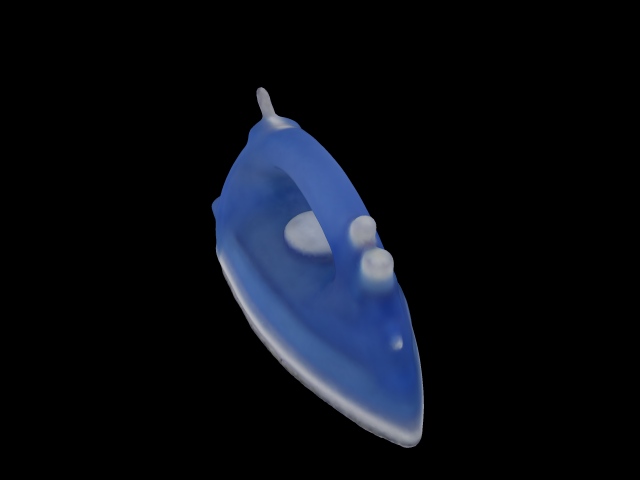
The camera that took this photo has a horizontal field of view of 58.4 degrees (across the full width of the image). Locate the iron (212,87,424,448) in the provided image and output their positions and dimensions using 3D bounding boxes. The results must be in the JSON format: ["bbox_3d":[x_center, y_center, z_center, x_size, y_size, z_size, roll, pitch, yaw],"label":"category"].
[{"bbox_3d":[0.004,0.001,0.400,0.119,0.141,0.257,-17,41,-20],"label":"iron"}]
